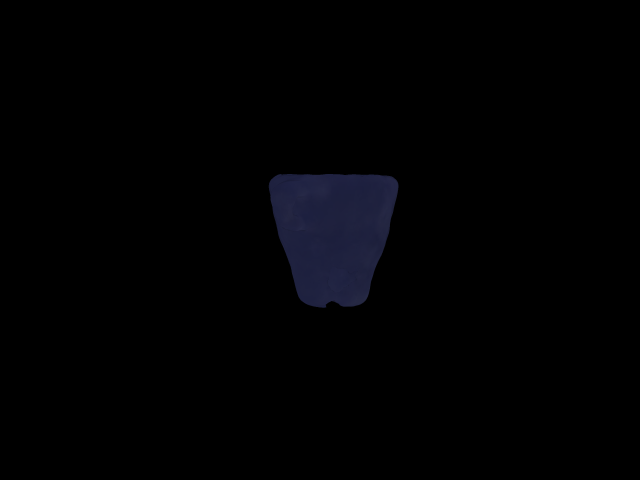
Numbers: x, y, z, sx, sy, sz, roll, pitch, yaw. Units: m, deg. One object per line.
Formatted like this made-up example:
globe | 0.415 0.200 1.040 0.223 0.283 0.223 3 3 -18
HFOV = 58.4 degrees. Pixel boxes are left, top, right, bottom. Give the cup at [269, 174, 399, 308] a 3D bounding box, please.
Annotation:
cup | 0.004 0.001 0.400 0.091 0.095 0.118 4 8 28
